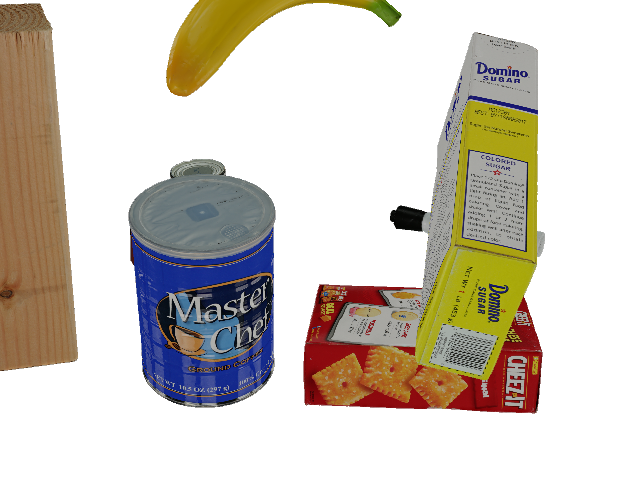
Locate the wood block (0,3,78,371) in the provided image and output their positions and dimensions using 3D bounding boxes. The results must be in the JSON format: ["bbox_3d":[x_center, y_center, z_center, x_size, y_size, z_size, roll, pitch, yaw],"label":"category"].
[{"bbox_3d":[-0.203,-0.032,0.646,0.090,0.206,0.090,-6,23,-17],"label":"wood block"}]

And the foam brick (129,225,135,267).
[{"bbox_3d":[-0.151,0.000,1.086,0.078,0.051,0.053,-7,22,-22],"label":"foam brick"}]

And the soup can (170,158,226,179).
[{"bbox_3d":[-0.143,-0.039,1.281,0.068,0.102,0.068,-2,28,1],"label":"soup can"}]

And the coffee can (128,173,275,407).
[{"bbox_3d":[-0.084,0.037,0.784,0.103,0.140,0.103,1,34,-1],"label":"coffee can"}]

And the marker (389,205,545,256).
[{"bbox_3d":[0.110,-0.008,0.816,0.121,0.020,0.020,12,5,24],"label":"marker"}]

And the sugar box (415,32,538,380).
[{"bbox_3d":[0.086,-0.023,0.574,0.048,0.176,0.093,14,-44,1],"label":"sugar box"}]

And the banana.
[{"bbox_3d":[-0.027,-0.152,0.690,0.197,0.069,0.037,-26,-8,-34],"label":"banana"}]

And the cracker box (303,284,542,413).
[{"bbox_3d":[0.096,0.103,1.036,0.214,0.072,0.164,2,17,4],"label":"cracker box"}]
